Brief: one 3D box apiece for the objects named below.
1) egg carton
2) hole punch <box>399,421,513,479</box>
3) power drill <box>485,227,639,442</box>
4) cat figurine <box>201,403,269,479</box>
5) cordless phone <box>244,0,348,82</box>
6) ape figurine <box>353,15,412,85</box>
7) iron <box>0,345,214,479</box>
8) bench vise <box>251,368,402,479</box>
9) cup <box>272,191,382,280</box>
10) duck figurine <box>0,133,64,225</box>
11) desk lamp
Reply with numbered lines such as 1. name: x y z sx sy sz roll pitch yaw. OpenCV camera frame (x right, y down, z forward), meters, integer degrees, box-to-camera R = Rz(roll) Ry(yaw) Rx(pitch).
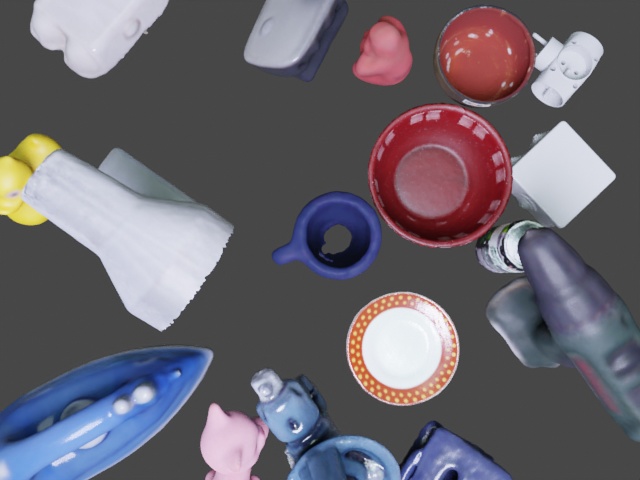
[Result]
1. egg carton: -0.247 -0.262 0.650 0.107 0.069 0.150 39 87 1
2. hole punch: 0.138 0.269 0.623 0.101 0.091 0.109 32 87 1
3. power drill: 0.245 0.088 0.575 0.075 0.208 0.229 -39 88 -2
4. cat figurine: -0.093 0.233 0.606 0.067 0.117 0.128 5 87 -1
5. cordless phone: -0.024 -0.257 0.597 0.094 0.185 0.148 23 87 0
6. ape figurine: 0.071 -0.216 0.643 0.078 0.092 0.076 -40 88 -3
7. iron: -0.237 0.186 0.593 0.258 0.141 0.119 -29 88 -2
8. bench vise: -0.006 0.230 0.557 0.207 0.219 0.121 36 87 1
9. cup: 0.006 0.002 0.630 0.118 0.095 0.092 -21 88 -2
10. duck figurine: -0.328 -0.070 0.631 0.077 0.086 0.105 17 87 0
11. desk lamp: -0.183 -0.013 0.567 0.203 0.213 0.118 35 87 1
